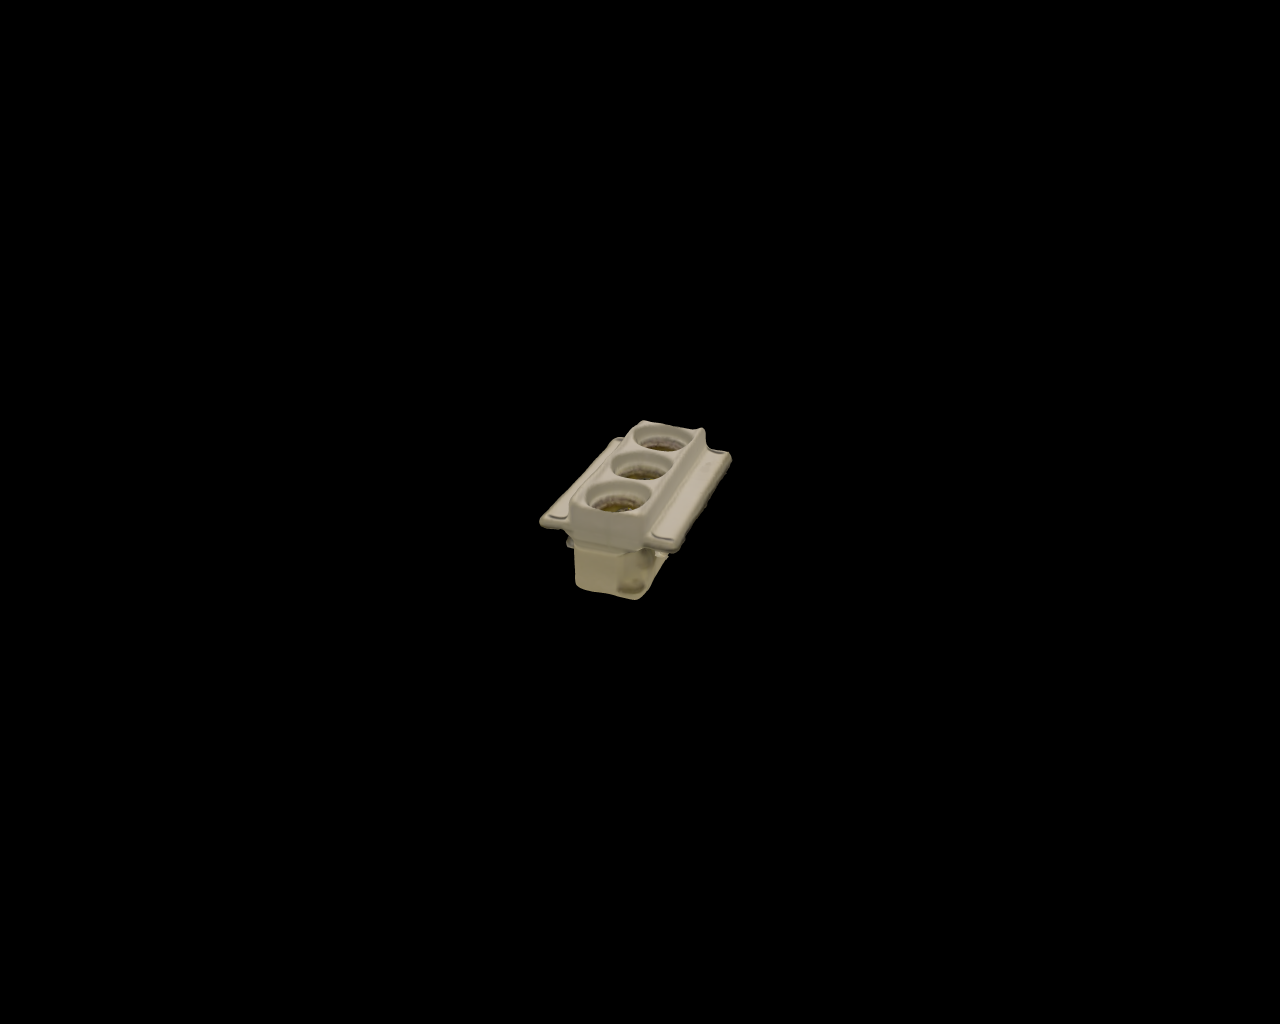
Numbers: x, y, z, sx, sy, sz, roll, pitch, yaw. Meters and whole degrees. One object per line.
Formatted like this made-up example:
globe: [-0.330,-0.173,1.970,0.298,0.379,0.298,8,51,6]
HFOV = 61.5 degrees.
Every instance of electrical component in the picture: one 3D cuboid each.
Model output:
electrical component: [0.001,-0.003,0.650,0.079,0.063,0.121,9,30,17]
